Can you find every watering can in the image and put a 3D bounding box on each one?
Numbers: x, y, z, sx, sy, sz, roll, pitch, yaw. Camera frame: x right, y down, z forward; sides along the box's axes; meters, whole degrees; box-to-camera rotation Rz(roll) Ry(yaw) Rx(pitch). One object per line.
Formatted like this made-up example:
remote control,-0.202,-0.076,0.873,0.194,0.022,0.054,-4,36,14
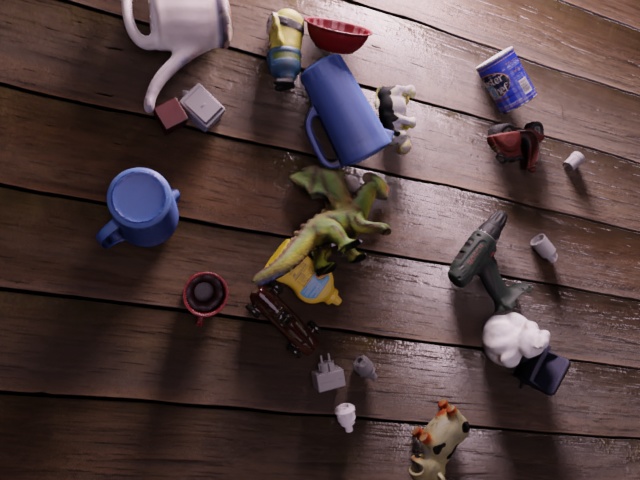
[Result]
watering can,-0.291,-0.434,1.083,0.225,0.350,0.103,-7,-9,-18

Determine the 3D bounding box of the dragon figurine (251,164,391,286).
dragon figurine,0.004,-0.059,1.171,0.413,0.247,0.119,-15,-25,-24

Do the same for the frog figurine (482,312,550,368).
frog figurine,0.485,0.253,1.285,0.122,0.138,0.159,24,-7,-15
